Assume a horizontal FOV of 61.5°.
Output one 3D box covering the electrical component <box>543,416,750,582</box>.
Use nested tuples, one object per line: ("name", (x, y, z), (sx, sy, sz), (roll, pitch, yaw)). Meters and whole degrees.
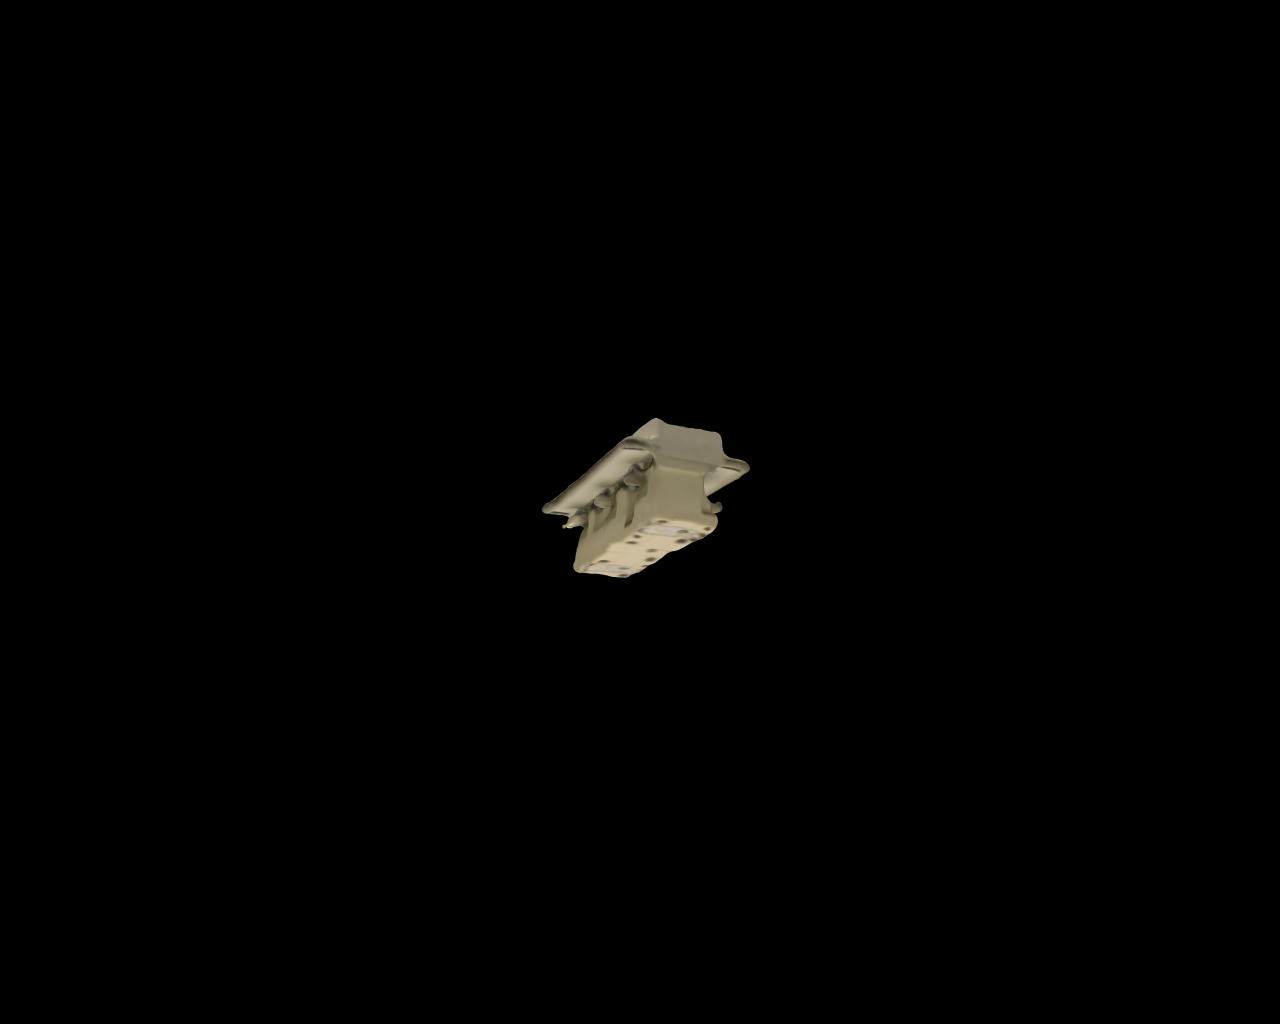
("electrical component", (0.001, -0.003, 0.650), (0.079, 0.063, 0.121), (10, -22, -26))
